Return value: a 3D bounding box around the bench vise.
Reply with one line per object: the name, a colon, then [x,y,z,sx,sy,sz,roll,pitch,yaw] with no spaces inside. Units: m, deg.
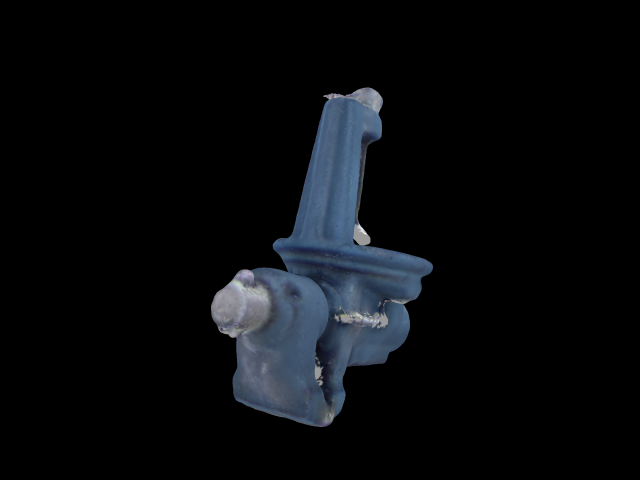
bench vise: [0.015,0.002,0.397,0.121,0.220,0.208,2,9,14]
